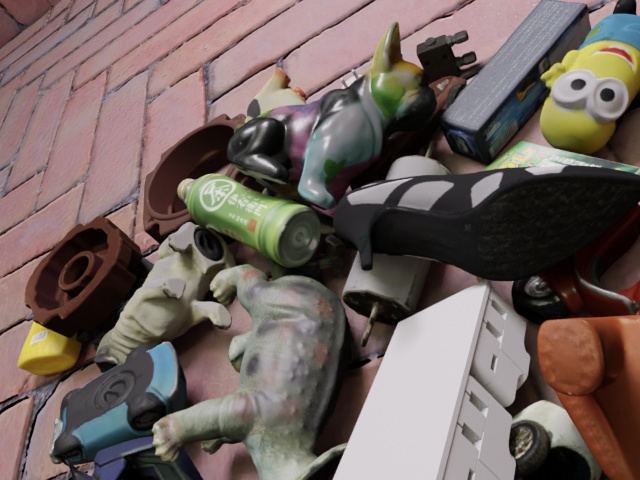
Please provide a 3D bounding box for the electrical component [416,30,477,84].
[{"bbox_3d":[0.156,-0.239,0.712,0.094,0.063,0.021,-13,51,29],"label":"electrical component"}]

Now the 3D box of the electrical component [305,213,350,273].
[{"bbox_3d":[0.000,-0.001,0.642,0.102,0.078,0.045,31,119,42],"label":"electrical component"}]

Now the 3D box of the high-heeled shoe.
[{"bbox_3d":[0.129,-0.032,0.469,0.249,0.086,0.145,-13,26,14],"label":"high-heeled shoe"}]

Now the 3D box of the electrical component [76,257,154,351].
[{"bbox_3d":[-0.297,0.082,0.795,0.115,0.058,0.134,-31,44,10],"label":"electrical component"}]

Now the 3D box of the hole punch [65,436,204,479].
[{"bbox_3d":[-0.170,0.253,0.522,0.116,0.142,0.092,-9,23,50],"label":"hole punch"}]

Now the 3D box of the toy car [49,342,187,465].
[{"bbox_3d":[-0.211,0.199,0.602,0.162,0.102,0.109,-32,32,-4],"label":"toy car"}]

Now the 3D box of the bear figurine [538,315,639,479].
[{"bbox_3d":[0.200,0.139,0.304,0.120,0.132,0.195,-7,78,30],"label":"bear figurine"}]

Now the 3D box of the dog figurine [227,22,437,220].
[{"bbox_3d":[0.019,-0.141,0.607,0.192,0.108,0.219,28,85,17],"label":"dog figurine"}]

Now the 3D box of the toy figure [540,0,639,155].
[{"bbox_3d":[0.291,-0.163,0.544,0.082,0.089,0.180,17,60,41],"label":"toy figure"}]

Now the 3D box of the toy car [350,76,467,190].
[{"bbox_3d":[0.108,-0.136,0.673,0.202,0.053,0.089,-51,37,-7],"label":"toy car"}]

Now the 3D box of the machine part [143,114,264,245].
[{"bbox_3d":[-0.168,-0.085,0.811,0.201,0.087,0.202,-29,46,14],"label":"machine part"}]

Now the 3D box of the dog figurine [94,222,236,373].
[{"bbox_3d":[-0.208,0.077,0.703,0.190,0.121,0.172,-31,25,28],"label":"dog figurine"}]

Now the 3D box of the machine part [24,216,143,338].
[{"bbox_3d":[-0.335,0.051,0.764,0.179,0.056,0.179,-19,48,22],"label":"machine part"}]

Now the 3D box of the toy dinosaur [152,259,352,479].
[{"bbox_3d":[-0.030,0.119,0.536,0.192,0.131,0.405,-7,48,17],"label":"toy dinosaur"}]

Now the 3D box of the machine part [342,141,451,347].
[{"bbox_3d":[0.085,-0.001,0.567,0.079,0.079,0.243,2,60,37],"label":"machine part"}]

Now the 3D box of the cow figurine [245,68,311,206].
[{"bbox_3d":[-0.041,-0.121,0.717,0.127,0.085,0.195,-41,59,15],"label":"cow figurine"}]

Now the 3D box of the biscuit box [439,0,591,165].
[{"bbox_3d":[0.226,-0.183,0.620,0.202,0.059,0.063,-48,44,-6],"label":"biscuit box"}]

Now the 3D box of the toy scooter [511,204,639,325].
[{"bbox_3d":[0.256,0.026,0.426,0.184,0.075,0.135,21,70,49],"label":"toy scooter"}]

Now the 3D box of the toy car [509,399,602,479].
[{"bbox_3d":[0.119,0.205,0.379,0.202,0.073,0.056,-46,9,-3],"label":"toy car"}]
